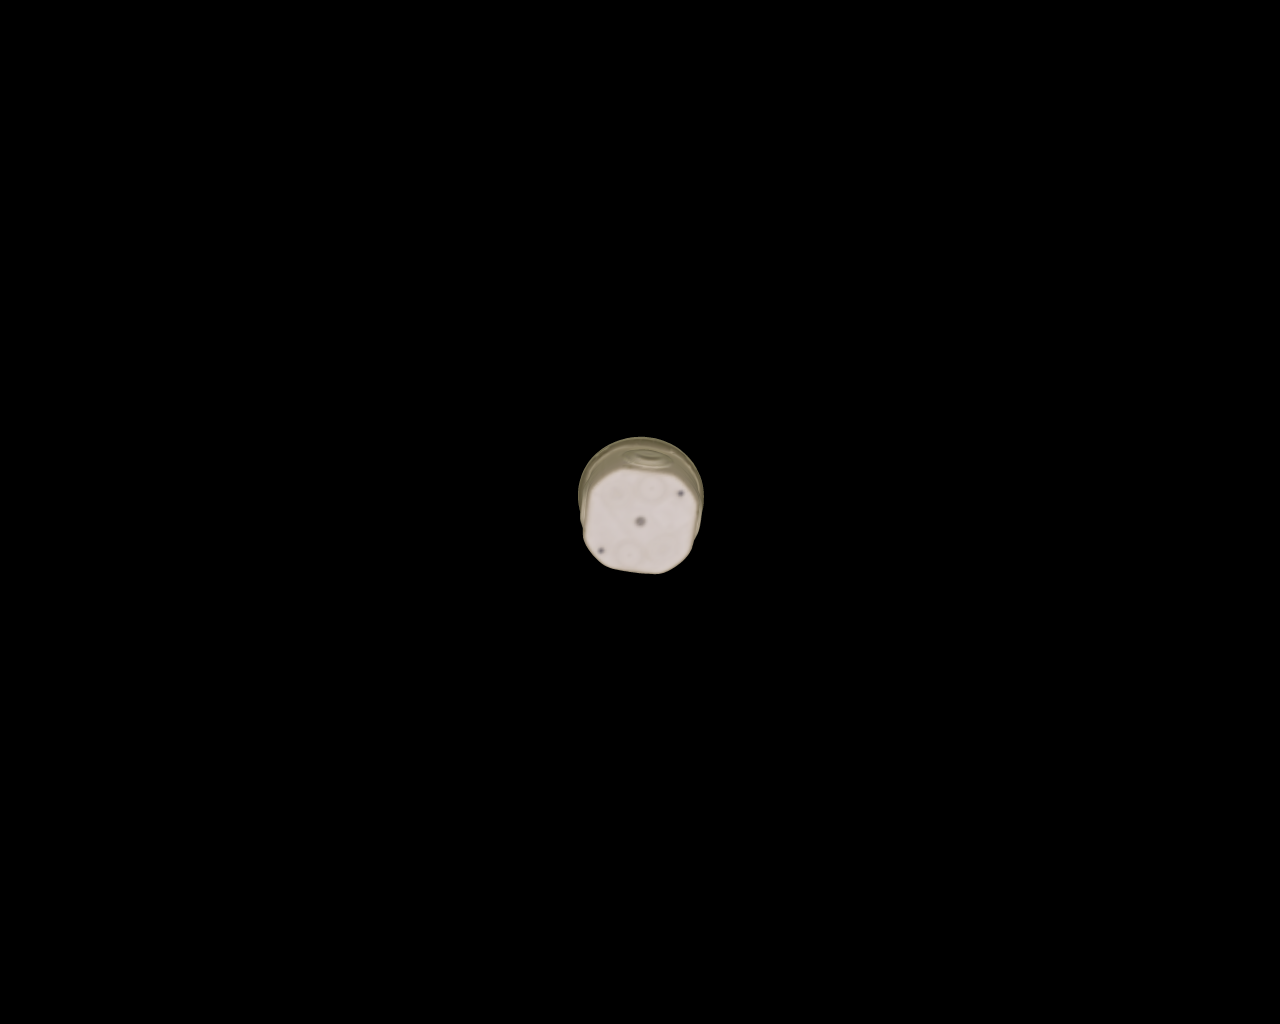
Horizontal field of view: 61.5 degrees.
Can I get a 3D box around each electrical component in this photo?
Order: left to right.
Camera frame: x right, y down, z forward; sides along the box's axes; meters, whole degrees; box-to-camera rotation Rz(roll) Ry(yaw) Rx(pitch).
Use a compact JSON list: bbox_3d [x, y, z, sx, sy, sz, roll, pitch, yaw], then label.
[{"bbox_3d":[0.001,-0.003,0.650,0.080,0.080,0.051,0,20,0],"label":"electrical component"}]
